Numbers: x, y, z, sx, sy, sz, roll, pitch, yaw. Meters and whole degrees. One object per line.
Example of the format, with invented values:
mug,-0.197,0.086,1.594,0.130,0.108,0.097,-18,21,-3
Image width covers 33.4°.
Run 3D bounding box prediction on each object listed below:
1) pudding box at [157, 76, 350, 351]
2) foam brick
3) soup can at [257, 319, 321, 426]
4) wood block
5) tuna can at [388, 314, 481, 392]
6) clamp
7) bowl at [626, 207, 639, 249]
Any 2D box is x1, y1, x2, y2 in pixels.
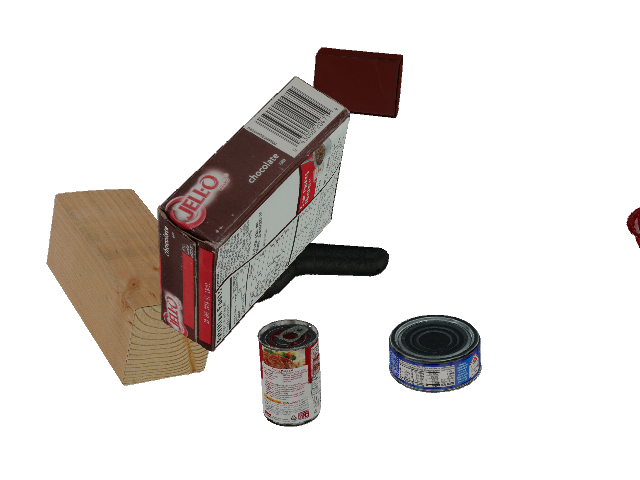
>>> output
pudding box,-0.033,-0.012,0.528,0.039,0.113,0.090,33,-34,16
foam brick,0.034,-0.143,0.965,0.078,0.051,0.053,7,17,6
soup can,-0.034,0.149,1.204,0.068,0.102,0.068,-2,24,1
wood block,-0.191,0.039,1.063,0.090,0.091,0.206,-6,35,-34
tuna can,0.106,0.103,0.988,0.086,0.034,0.086,-4,26,2
clamp,-0.043,0.000,0.868,0.171,0.039,0.120,-13,42,-27
bowl,0.406,0.007,1.130,0.162,0.055,0.162,-3,23,1
